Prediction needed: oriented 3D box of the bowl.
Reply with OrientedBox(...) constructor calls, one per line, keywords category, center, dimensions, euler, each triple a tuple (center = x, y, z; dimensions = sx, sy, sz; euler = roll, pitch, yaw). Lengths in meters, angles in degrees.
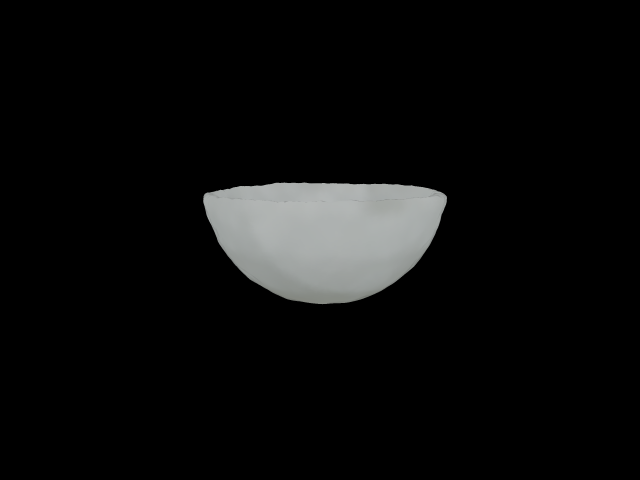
OrientedBox(category="bowl", center=(0.004, 0.001, 0.400), dimensions=(0.167, 0.075, 0.167), euler=(0, 9, 0))
